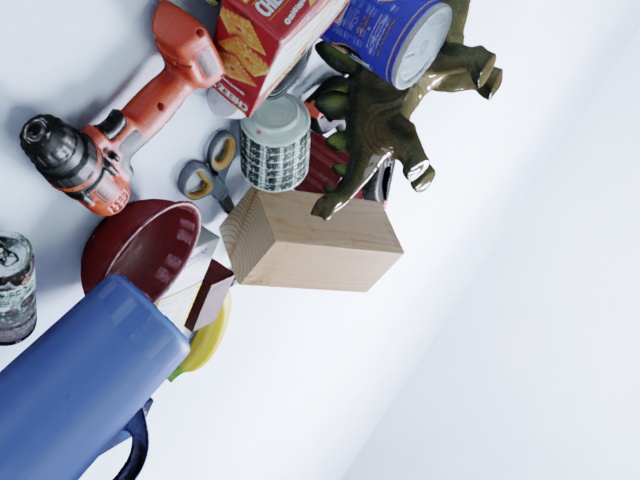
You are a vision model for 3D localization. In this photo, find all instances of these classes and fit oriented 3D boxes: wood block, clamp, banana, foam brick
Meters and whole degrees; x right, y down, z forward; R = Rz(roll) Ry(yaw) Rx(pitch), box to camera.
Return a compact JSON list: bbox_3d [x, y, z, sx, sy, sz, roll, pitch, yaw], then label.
[{"bbox_3d":[-0.009,0.001,1.333,0.205,0.090,0.091,6,140,-39],"label":"wood block"},{"bbox_3d":[0.029,-0.186,1.373,0.171,0.039,0.120,-18,130,-69],"label":"clamp"},{"bbox_3d":[0.092,-0.135,1.542,0.210,0.036,0.164,88,24,-47],"label":"clamp"},{"bbox_3d":[-0.153,0.118,1.452,0.069,0.037,0.198,-33,153,-52],"label":"banana"},{"bbox_3d":[-0.151,0.066,1.333,0.052,0.051,0.078,-23,144,-56],"label":"foam brick"}]

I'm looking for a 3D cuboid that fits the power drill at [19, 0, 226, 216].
[{"bbox_3d":[-0.170,-0.116,0.932,0.187,0.057,0.184,-50,166,-6],"label":"power drill"}]

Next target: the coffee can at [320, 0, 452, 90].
[{"bbox_3d":[0.057,-0.243,1.160,0.102,0.140,0.103,-48,162,-22],"label":"coffee can"}]

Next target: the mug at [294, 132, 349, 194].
[{"bbox_3d":[0.011,-0.094,1.415,0.117,0.081,0.093,-37,156,-44],"label":"mug"}]

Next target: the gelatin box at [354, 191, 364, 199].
[{"bbox_3d":[0.054,-0.057,1.616,0.089,0.030,0.073,80,13,-51],"label":"gelatin box"}]

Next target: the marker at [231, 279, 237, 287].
[{"bbox_3d":[-0.097,0.039,1.484,0.120,0.020,0.020,-32,151,-53],"label":"marker"}]

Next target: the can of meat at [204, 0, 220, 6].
[{"bbox_3d":[-0.094,-0.250,0.884,0.084,0.057,0.102,-54,164,3],"label":"can of meat"}]

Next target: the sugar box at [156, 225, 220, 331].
[{"bbox_3d":[-0.186,0.068,1.257,0.093,0.048,0.176,-25,142,-59],"label":"sugar box"}]

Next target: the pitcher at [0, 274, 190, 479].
[{"bbox_3d":[-0.232,0.158,0.998,0.242,0.145,0.149,-46,146,-11],"label":"pitcher"}]

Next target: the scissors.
[{"bbox_3d":[-0.109,-0.074,1.244,0.096,0.016,0.201,-56,163,5],"label":"scissors"}]

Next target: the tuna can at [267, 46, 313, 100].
[{"bbox_3d":[-0.046,-0.196,1.152,0.086,0.034,0.086,-48,162,-22],"label":"tuna can"}]

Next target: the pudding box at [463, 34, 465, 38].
[{"bbox_3d":[0.117,-0.232,1.354,0.039,0.114,0.090,49,51,-45],"label":"pudding box"}]

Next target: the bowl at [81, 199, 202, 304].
[{"bbox_3d":[-0.196,0.014,1.107,0.162,0.055,0.162,-48,162,-22],"label":"bowl"}]

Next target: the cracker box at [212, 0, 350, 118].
[{"bbox_3d":[-0.028,-0.222,0.993,0.164,0.072,0.214,-50,-178,-15],"label":"cracker box"}]
